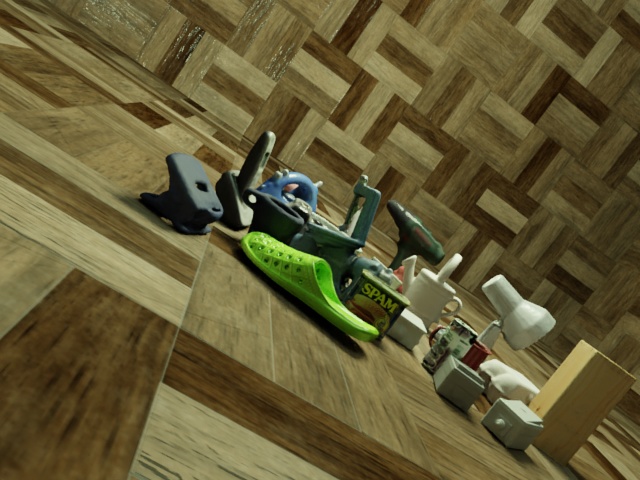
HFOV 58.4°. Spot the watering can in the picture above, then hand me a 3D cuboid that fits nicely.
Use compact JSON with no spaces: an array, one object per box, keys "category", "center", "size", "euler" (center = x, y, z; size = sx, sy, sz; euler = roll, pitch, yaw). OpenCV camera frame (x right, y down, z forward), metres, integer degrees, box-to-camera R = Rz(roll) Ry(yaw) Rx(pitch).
[{"category":"watering can","center":[0.273,0.108,1.394],"size":[0.173,0.194,0.101],"euler":[34,8,-11]}]

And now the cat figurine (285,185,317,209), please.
[{"category":"cat figurine","center":[-0.055,-0.100,1.509],"size":[0.067,0.117,0.127],"euler":[26,12,-48]}]

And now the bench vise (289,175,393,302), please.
[{"category":"bench vise","center":[0.071,-0.001,1.108],"size":[0.207,0.219,0.122],"euler":[36,8,5]}]

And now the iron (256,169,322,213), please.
[{"category":"iron","center":[-0.083,-0.105,1.347],"size":[0.118,0.141,0.259],"euler":[39,9,24]}]

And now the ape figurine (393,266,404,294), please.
[{"category":"ape figurine","center":[0.197,0.107,1.453],"size":[0.078,0.092,0.076],"euler":[32,9,-22]}]

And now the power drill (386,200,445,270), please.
[{"category":"power drill","center":[0.237,0.025,1.671],"size":[0.229,0.208,0.076],"euler":[38,8,14]}]

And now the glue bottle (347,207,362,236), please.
[{"category":"glue bottle","center":[0.092,-0.040,1.575],"size":[0.037,0.173,0.078],"euler":[31,9,-28]}]

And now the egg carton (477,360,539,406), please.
[{"category":"egg carton","center":[0.390,0.309,1.173],"size":[0.151,0.069,0.107],"euler":[31,9,-29]}]

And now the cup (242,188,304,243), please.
[{"category":"cup","center":[-0.100,-0.028,1.004],"size":[0.118,0.095,0.091],"euler":[34,8,-14]}]

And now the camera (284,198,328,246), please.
[{"category":"camera","center":[-0.047,-0.034,1.231],"size":[0.143,0.100,0.136],"euler":[34,8,-11]}]

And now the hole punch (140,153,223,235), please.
[{"category":"hole punch","center":[-0.194,-0.069,0.868],"size":[0.101,0.091,0.109],"euler":[37,8,10]}]

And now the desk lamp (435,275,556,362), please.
[{"category":"desk lamp","center":[0.417,0.205,1.368],"size":[0.203,0.213,0.118],"euler":[37,8,8]}]

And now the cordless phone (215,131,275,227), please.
[{"category":"cordless phone","center":[-0.128,-0.119,1.091],"size":[0.094,0.185,0.147],"euler":[35,8,-1]}]

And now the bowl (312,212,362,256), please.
[{"category":"bowl","center":[0.012,0.005,1.344],"size":[0.167,0.074,0.167],"euler":[35,8,-5]}]
